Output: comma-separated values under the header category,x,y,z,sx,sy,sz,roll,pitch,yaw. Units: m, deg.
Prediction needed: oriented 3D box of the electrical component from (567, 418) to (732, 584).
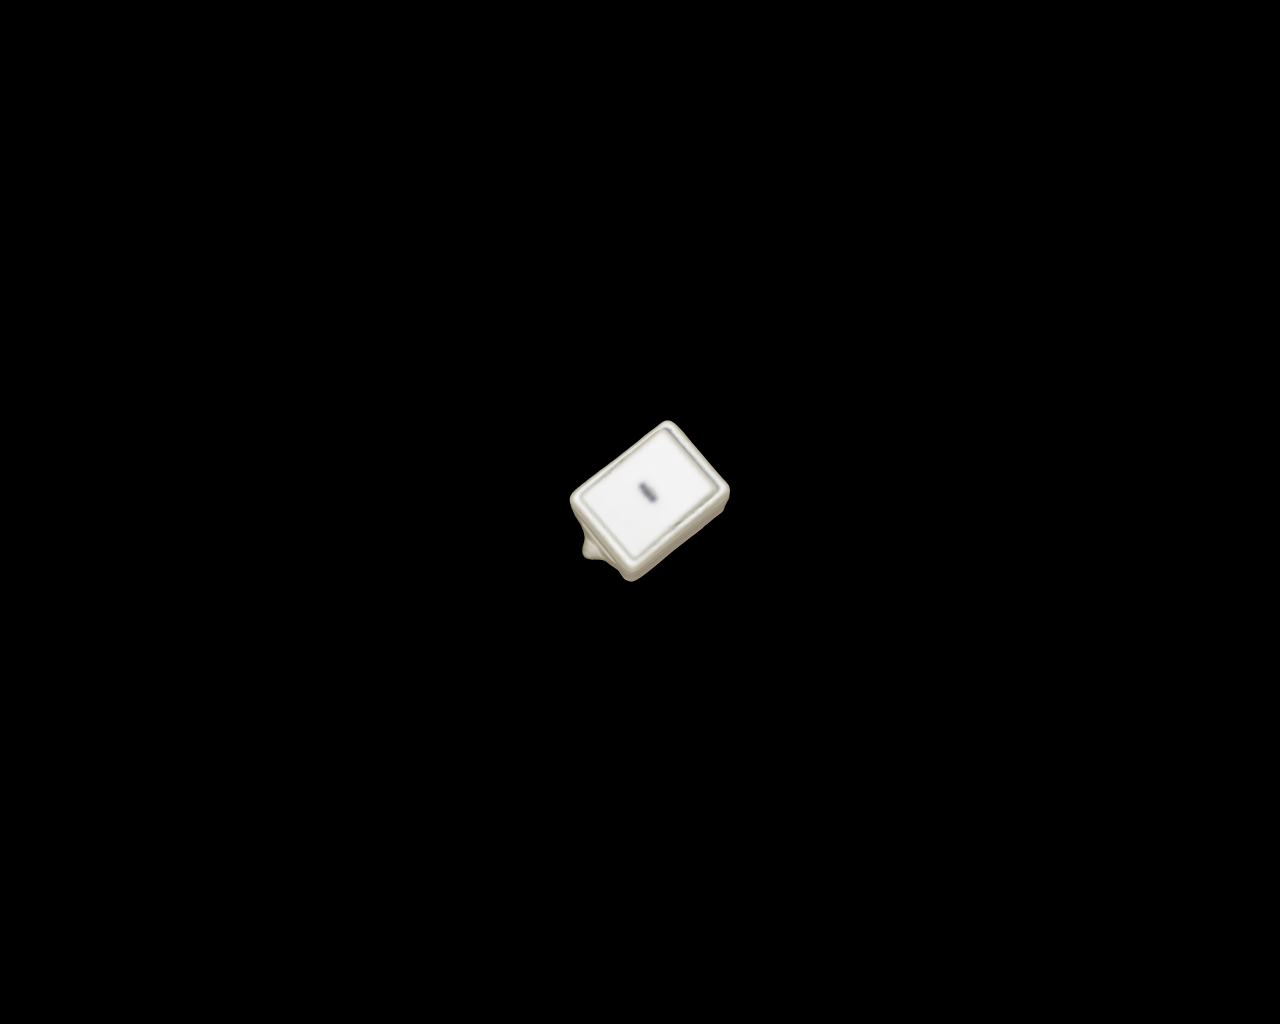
category,x,y,z,sx,sy,sz,roll,pitch,yaw
electrical component,0.001,-0.003,0.650,0.096,0.062,0.061,-38,-9,-7
